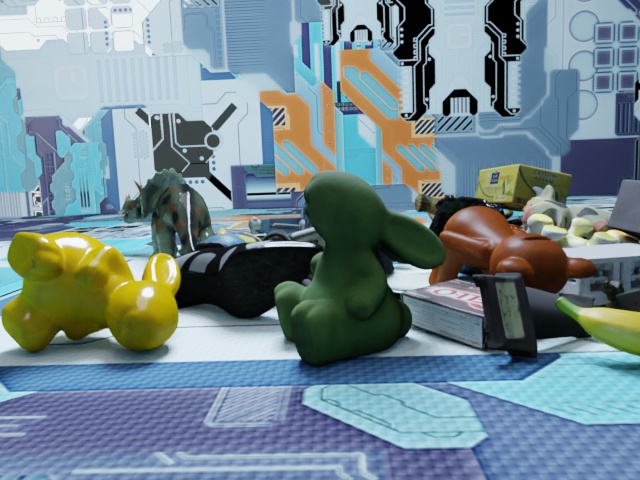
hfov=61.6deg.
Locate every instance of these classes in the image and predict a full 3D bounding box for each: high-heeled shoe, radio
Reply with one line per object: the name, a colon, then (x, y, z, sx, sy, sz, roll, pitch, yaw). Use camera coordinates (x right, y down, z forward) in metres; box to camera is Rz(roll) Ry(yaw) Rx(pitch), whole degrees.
high-heeled shoe: (-0.104, 0.032, 0.683, 0.249, 0.086, 0.145, -18, 22, 13)
radio: (0.507, -0.013, 0.705, 0.229, 0.073, 0.131, 16, 7, -21)

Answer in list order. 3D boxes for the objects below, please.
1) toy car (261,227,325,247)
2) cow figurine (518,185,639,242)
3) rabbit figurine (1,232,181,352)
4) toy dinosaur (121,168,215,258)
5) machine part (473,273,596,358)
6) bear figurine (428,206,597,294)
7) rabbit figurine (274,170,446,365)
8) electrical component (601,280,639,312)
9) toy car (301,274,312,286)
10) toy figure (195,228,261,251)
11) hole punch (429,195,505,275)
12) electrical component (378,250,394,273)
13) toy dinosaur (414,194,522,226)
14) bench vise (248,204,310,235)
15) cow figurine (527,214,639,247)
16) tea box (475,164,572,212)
toy car: (-0.001, -0.002, 0.724, 0.202, 0.056, 0.073, -17, 3, -2)
cow figurine: (0.402, -0.023, 0.836, 0.195, 0.085, 0.127, 7, 26, -20)
rabbit figurine: (-0.215, 0.067, 0.560, 0.173, 0.121, 0.162, 17, 6, 25)
toy dinosaur: (-0.281, -0.048, 1.061, 0.131, 0.192, 0.405, -9, 9, -32)
machine part: (0.200, 0.068, 0.496, 0.139, 0.084, 0.039, 4, -27, -30)
bear figurine: (0.221, 0.036, 0.645, 0.120, 0.131, 0.196, -4, 24, -13)
rabbit figurine: (0.036, 0.018, 0.513, 0.159, 0.170, 0.121, -4, 8, -8)
electrical component: (0.335, 0.054, 0.535, 0.078, 0.045, 0.102, 0, -17, -12)
toy car: (0.003, 0.051, 0.724, 0.089, 0.053, 0.202, -23, 10, -16)
toy figure: (-0.140, 0.028, 0.857, 0.089, 0.082, 0.180, 16, 1, 3)
hole punch: (0.226, -0.001, 0.811, 0.092, 0.115, 0.142, 25, -2, -19)
electrical component: (0.082, 0.024, 0.819, 0.119, 0.047, 0.075, -20, 11, -12)
toy dinosaur: (0.285, -0.027, 1.066, 0.198, 0.105, 0.472, 5, 17, -15)
bench vise: (-0.038, -0.026, 1.094, 0.240, 0.128, 0.224, 2, 5, -28)
cow figurine: (0.355, 0.023, 0.740, 0.167, 0.098, 0.068, 7, 25, -15)
tea box: (0.354, -0.089, 0.957, 0.098, 0.068, 0.170, 10, 2, -8)
